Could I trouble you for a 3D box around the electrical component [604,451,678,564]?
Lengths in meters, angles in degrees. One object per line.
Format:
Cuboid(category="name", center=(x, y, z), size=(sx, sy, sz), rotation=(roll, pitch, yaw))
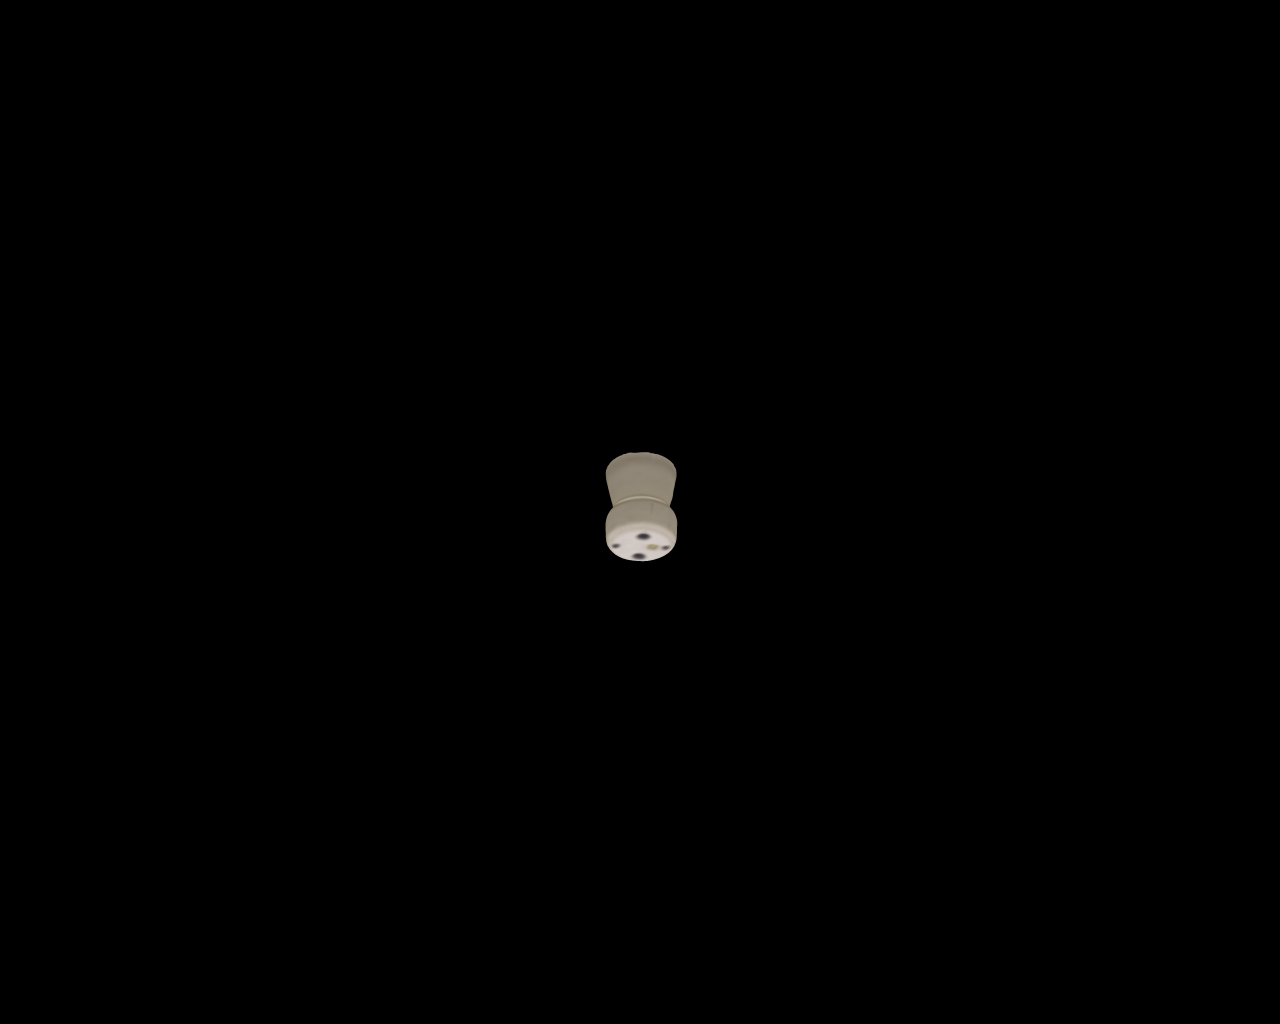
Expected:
Cuboid(category="electrical component", center=(0.001, -0.003, 0.650), size=(0.045, 0.055, 0.044), rotation=(0, -33, 0))
